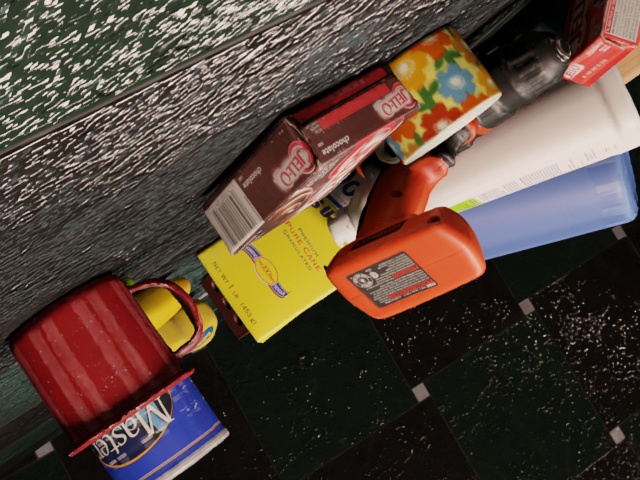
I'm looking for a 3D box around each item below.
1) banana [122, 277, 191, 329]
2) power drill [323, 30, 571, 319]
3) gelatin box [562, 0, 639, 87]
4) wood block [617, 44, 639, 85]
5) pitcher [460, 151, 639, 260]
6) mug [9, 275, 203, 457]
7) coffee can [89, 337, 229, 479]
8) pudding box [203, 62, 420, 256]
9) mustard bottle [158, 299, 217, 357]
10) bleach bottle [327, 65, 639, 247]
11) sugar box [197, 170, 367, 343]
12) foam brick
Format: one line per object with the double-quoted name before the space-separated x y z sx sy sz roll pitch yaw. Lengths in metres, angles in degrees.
"banana" -0.142 0.058 0.819 0.069 0.037 0.198 -35 178 2
"power drill" 0.082 -0.047 0.714 0.185 0.057 0.187 -29 -151 39
"gelatin box" 0.192 -0.158 0.720 0.073 0.030 0.089 136 -29 -74
"wood block" 0.313 -0.219 1.012 0.206 0.090 0.091 -35 178 5
"pitcher" 0.171 -0.055 1.024 0.243 0.149 0.144 -13 -178 20
"mug" -0.130 0.069 0.670 0.117 0.081 0.093 -34 177 -8
"coffee can" -0.158 0.137 0.904 0.103 0.140 0.103 -35 177 -2
"pudding box" -0.007 -0.046 0.610 0.089 0.039 0.114 -33 177 -39
"mustard bottle" -0.171 0.112 1.233 0.096 0.058 0.191 -41 176 23
"bleach bottle" 0.119 -0.056 0.826 0.251 0.068 0.102 -24 167 16
"sugar box" -0.006 0.001 0.908 0.176 0.093 0.048 -35 177 -3
"foam brick" -0.082 0.056 1.145 0.051 0.078 0.053 -32 175 -31
